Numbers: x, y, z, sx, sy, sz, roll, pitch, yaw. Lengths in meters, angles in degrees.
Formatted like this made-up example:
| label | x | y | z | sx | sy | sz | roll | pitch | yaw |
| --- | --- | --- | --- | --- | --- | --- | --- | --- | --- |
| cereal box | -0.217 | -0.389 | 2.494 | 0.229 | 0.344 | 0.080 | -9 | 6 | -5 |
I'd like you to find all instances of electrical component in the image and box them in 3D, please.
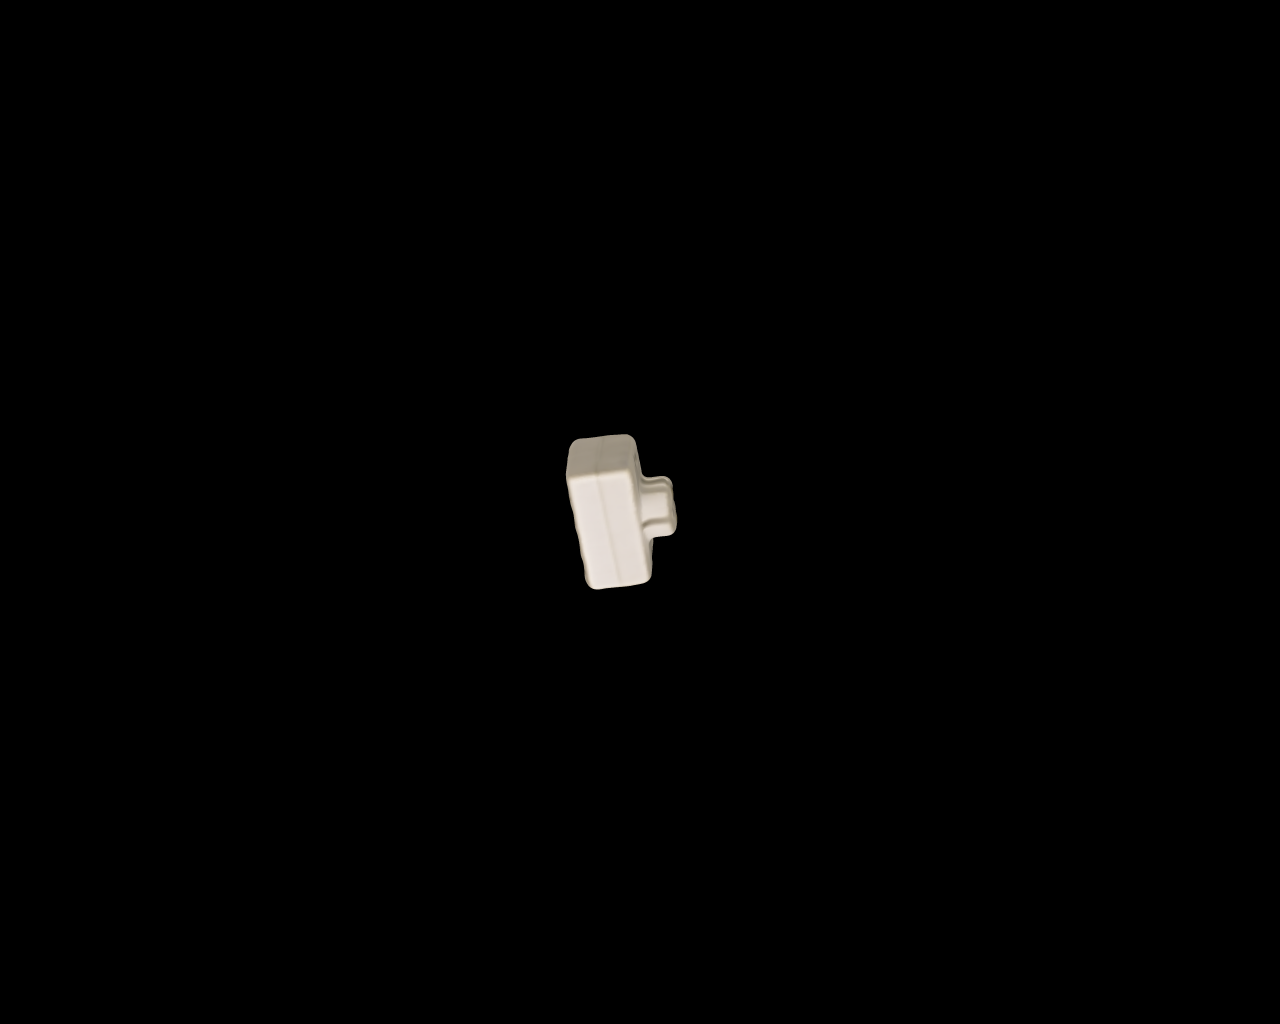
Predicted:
| label | x | y | z | sx | sy | sz | roll | pitch | yaw |
| --- | --- | --- | --- | --- | --- | --- | --- | --- | --- |
| electrical component | 0.001 | -0.003 | 0.650 | 0.076 | 0.083 | 0.047 | -7 | 32 | 5 |
